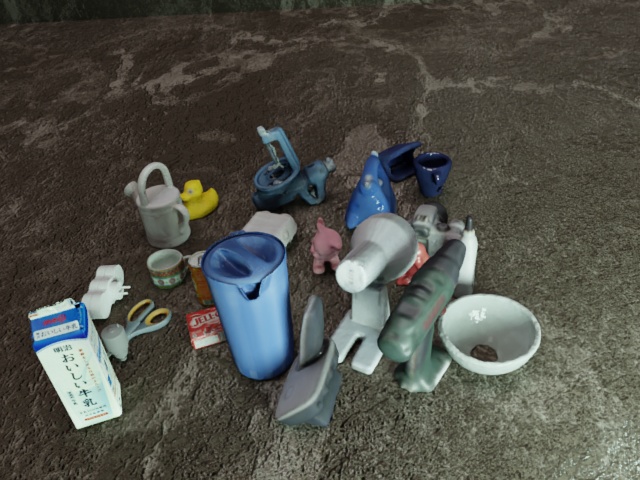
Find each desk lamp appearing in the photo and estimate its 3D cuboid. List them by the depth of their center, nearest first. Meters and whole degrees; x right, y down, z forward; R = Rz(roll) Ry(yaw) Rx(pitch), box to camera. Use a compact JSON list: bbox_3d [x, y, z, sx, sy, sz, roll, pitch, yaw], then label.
[{"bbox_3d":[0.087,0.083,0.997,0.117,0.214,0.203,13,41,24],"label":"desk lamp"}]

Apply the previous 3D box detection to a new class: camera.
[{"bbox_3d":[0.246,-0.030,1.222,0.142,0.101,0.137,10,39,20],"label":"camera"}]

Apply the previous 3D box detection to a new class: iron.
[{"bbox_3d":[0.122,-0.134,1.343,0.118,0.142,0.258,1,37,9],"label":"iron"}]

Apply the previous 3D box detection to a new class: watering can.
[{"bbox_3d":[-0.371,-0.086,1.299,0.172,0.194,0.101,2,37,10],"label":"watering can"}]

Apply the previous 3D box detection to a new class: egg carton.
[{"bbox_3d":[-0.118,-0.004,1.261,0.107,0.069,0.150,9,39,19],"label":"egg carton"}]

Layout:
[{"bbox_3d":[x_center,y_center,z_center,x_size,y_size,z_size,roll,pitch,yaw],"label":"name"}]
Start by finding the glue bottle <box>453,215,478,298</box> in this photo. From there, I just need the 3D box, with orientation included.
[{"bbox_3d":[0.277,0.026,1.083,0.037,0.173,0.078,7,39,17],"label":"glue bottle"}]

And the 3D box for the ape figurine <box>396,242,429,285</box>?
[{"bbox_3d":[0.190,0.044,1.138,0.076,0.092,0.077,-28,42,-27],"label":"ape figurine"}]

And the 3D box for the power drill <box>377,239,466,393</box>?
[{"bbox_3d":[0.170,0.134,0.922,0.075,0.209,0.230,19,43,29],"label":"power drill"}]

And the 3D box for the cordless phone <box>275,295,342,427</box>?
[{"bbox_3d":[-0.023,0.188,0.894,0.094,0.185,0.147,3,37,11],"label":"cordless phone"}]

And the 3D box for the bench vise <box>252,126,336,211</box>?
[{"bbox_3d":[-0.074,-0.186,1.373,0.208,0.220,0.121,-24,40,-23],"label":"bench vise"}]

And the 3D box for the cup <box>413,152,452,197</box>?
[{"bbox_3d":[0.272,-0.146,1.379,0.091,0.095,0.117,-6,37,-1],"label":"cup"}]

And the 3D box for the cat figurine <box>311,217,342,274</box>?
[{"bbox_3d":[0.011,0.004,1.193,0.067,0.118,0.127,-8,37,-4],"label":"cat figurine"}]

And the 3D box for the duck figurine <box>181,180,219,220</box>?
[{"bbox_3d":[-0.303,-0.109,1.413,0.105,0.086,0.077,-31,44,-30],"label":"duck figurine"}]

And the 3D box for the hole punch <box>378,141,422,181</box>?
[{"bbox_3d":[0.198,-0.217,1.488,0.109,0.091,0.100,-27,42,-26],"label":"hole punch"}]

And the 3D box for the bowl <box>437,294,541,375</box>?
[{"bbox_3d":[0.282,0.171,0.970,0.167,0.075,0.167,-4,37,3],"label":"bowl"}]
